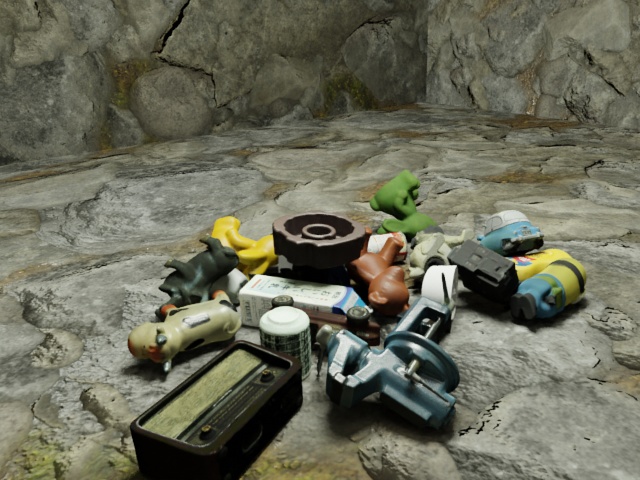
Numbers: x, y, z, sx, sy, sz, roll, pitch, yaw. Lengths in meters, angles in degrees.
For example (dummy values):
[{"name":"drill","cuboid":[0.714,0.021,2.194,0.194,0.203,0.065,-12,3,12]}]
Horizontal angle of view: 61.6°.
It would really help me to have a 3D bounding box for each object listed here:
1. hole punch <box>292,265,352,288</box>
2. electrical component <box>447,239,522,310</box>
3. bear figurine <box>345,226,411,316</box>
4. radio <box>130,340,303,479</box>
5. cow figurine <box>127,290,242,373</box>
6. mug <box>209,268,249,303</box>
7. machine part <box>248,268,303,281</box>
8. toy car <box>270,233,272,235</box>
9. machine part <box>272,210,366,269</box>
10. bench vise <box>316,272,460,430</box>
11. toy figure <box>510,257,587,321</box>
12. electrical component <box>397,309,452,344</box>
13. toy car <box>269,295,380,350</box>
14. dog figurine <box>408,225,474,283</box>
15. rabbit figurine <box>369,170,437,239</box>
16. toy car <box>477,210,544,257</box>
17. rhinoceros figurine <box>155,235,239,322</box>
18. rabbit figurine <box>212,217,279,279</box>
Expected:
[{"name":"hole punch","cuboid":[0.005,0.068,1.079,0.092,0.115,0.142,-7,21,-31]},{"name":"electrical component","cuboid":[0.309,0.061,1.021,0.058,0.114,0.134,-48,47,-11]},{"name":"bear figurine","cuboid":[0.124,0.064,1.051,0.120,0.132,0.196,20,8,-20]},{"name":"radio","cuboid":[-0.126,0.232,0.732,0.131,0.073,0.229,10,26,28]},{"name":"cow figurine","cuboid":[-0.230,0.158,0.924,0.195,0.085,0.127,-13,19,-27]},{"name":"mug","cuboid":[-0.204,0.094,1.088,0.107,0.080,0.109,14,50,23]},{"name":"machine part","cuboid":[-0.085,0.091,1.076,0.139,0.084,0.039,3,20,40]},{"name":"toy car","cuboid":[-0.046,0.003,1.317,0.202,0.056,0.074,-12,17,-25]},{"name":"machine part","cuboid":[-0.002,-0.003,1.026,0.179,0.056,0.179,1,24,0]},{"name":"bench vise","cuboid":[0.119,0.159,0.795,0.224,0.128,0.240,21,48,31]},{"name":"toy figure","cuboid":[0.426,0.091,0.991,0.180,0.089,0.082,-15,32,-32]},{"name":"electrical component","cuboid":[0.169,0.153,0.927,0.075,0.047,0.119,16,27,40]},{"name":"toy car","cuboid":[0.001,0.148,0.905,0.202,0.089,0.053,8,24,22]},{"name":"dog figurine","cuboid":[0.231,0.034,1.176,0.172,0.121,0.191,-8,8,-21]},{"name":"rabbit figurine","cuboid":[0.216,-0.066,1.350,0.159,0.121,0.170,-33,73,-13]},{"name":"toy car","cuboid":[0.407,-0.013,1.170,0.109,0.103,0.161,-9,-13,-10]},{"name":"rhinoceros figurine","cuboid":[-0.240,0.078,1.031,0.190,0.112,0.073,-43,-11,-8]},{"name":"rabbit figurine","cuboid":[-0.156,0.023,1.193,0.173,0.121,0.162,-1,26,2]}]
